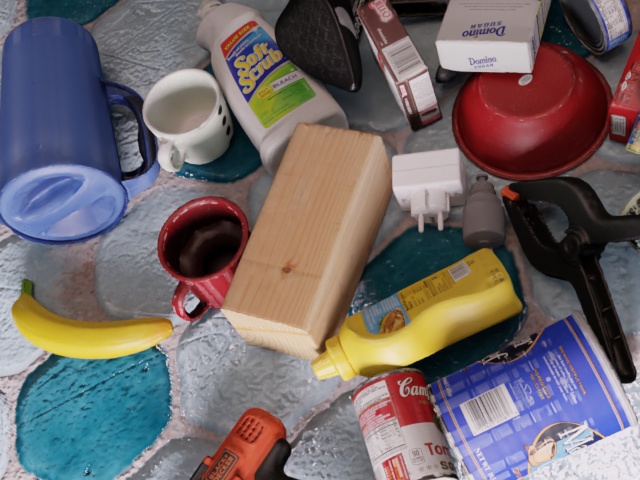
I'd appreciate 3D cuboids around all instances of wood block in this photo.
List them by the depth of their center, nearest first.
[{"bbox_3d":[-0.007,0.001,1.021,0.091,0.090,0.206,13,67,22],"label":"wood block"}]

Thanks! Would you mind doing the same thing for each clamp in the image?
[{"bbox_3d":[0.233,0.015,0.942,0.210,0.036,0.165,38,121,47],"label":"clamp"},{"bbox_3d":[0.166,-0.236,1.126,0.171,0.039,0.120,-23,69,2],"label":"clamp"}]

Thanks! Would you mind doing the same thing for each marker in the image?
[{"bbox_3d":[0.036,-0.226,1.172,0.020,0.020,0.121,6,64,20],"label":"marker"}]

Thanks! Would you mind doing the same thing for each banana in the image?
[{"bbox_3d":[-0.244,0.087,1.080,0.198,0.037,0.069,14,68,24],"label":"banana"}]

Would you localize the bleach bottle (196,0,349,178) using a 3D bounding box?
[{"bbox_3d":[-0.072,-0.179,1.156,0.102,0.068,0.251,-33,56,-7],"label":"bleach bottle"}]

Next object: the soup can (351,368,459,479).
[{"bbox_3d":[0.072,0.171,0.916,0.068,0.068,0.102,-21,59,6],"label":"soup can"}]

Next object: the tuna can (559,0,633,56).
[{"bbox_3d":[0.272,-0.229,1.059,0.034,0.086,0.086,-30,58,-1],"label":"tuna can"}]

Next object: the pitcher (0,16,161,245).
[{"bbox_3d":[-0.276,-0.127,1.161,0.145,0.149,0.243,-41,47,34],"label":"pitcher"}]

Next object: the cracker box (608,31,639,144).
[{"bbox_3d":[0.395,-0.150,0.985,0.214,0.072,0.164,18,70,25],"label":"cracker box"}]

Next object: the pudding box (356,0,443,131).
[{"bbox_3d":[0.081,-0.181,1.092,0.039,0.090,0.113,-25,58,5],"label":"pudding box"}]

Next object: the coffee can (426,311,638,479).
[{"bbox_3d":[0.173,0.135,0.877,0.140,0.102,0.103,-27,58,7],"label":"coffee can"}]

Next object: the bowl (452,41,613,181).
[{"bbox_3d":[0.206,-0.141,1.051,0.162,0.055,0.162,-8,60,13],"label":"bowl"}]

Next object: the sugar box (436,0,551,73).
[{"bbox_3d":[0.182,-0.242,1.066,0.093,0.048,0.176,6,57,23],"label":"sugar box"}]

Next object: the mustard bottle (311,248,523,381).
[{"bbox_3d":[0.081,0.076,0.957,0.191,0.058,0.096,-26,18,3],"label":"mustard bottle"}]

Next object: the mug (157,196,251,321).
[{"bbox_3d":[-0.106,0.027,1.043,0.093,0.081,0.117,16,68,24],"label":"mug"}]

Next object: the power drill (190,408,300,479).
[{"bbox_3d":[-0.042,0.256,0.911,0.188,0.057,0.184,26,73,28],"label":"power drill"}]

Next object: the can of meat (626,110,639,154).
[{"bbox_3d":[0.325,-0.102,0.918,0.102,0.057,0.084,23,103,24],"label":"can of meat"}]
